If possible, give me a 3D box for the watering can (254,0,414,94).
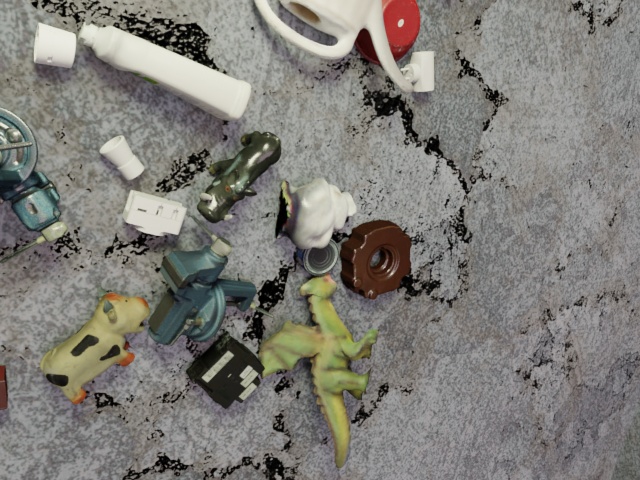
[{"bbox_3d":[0.053,-0.416,0.904,0.346,0.105,0.224,22,94,-20],"label":"watering can"}]

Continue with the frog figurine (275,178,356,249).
[{"bbox_3d":[0.003,-0.050,0.999,0.159,0.122,0.138,2,86,-19],"label":"frog figurine"}]

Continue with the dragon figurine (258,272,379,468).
[{"bbox_3d":[-0.011,0.267,1.088,0.243,0.122,0.410,14,90,0],"label":"dragon figurine"}]
